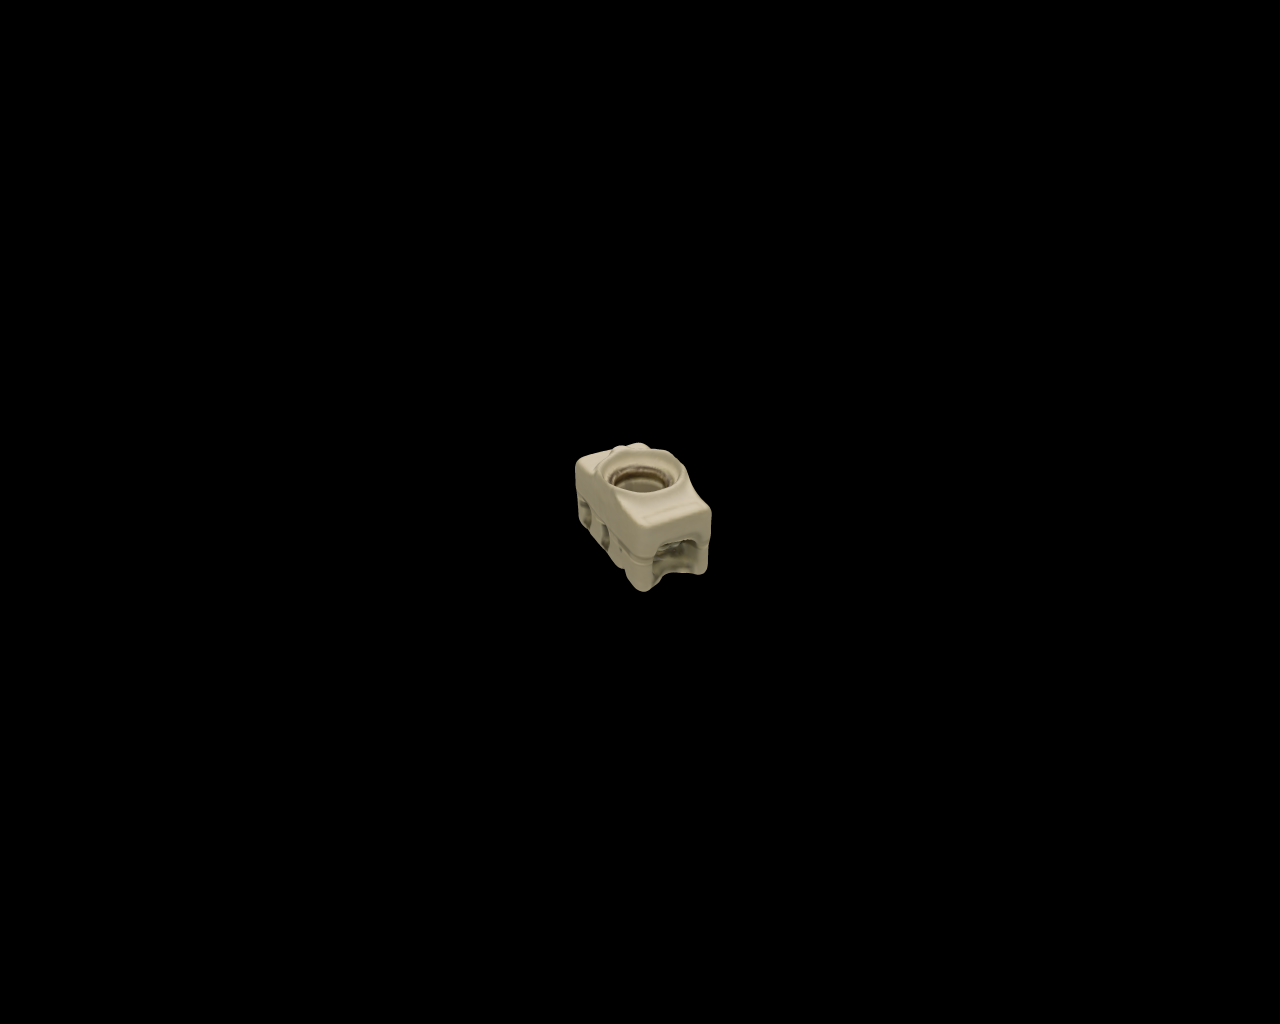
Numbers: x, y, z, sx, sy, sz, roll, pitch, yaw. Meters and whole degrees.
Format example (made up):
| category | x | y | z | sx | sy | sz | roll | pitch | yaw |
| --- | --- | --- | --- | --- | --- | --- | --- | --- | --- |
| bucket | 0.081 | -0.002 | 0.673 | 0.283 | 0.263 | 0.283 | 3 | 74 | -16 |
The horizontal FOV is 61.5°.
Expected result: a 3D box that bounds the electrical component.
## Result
| category | x | y | z | sx | sy | sz | roll | pitch | yaw |
| --- | --- | --- | --- | --- | --- | --- | --- | --- | --- |
| electrical component | 0.001 | -0.003 | 0.650 | 0.050 | 0.055 | 0.089 | -16 | 37 | -22 |
